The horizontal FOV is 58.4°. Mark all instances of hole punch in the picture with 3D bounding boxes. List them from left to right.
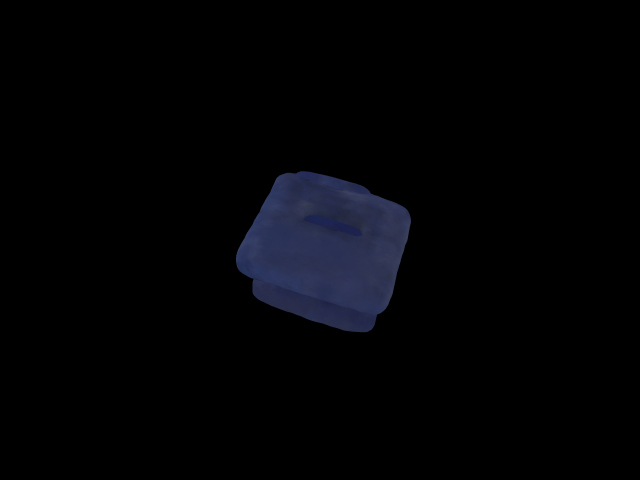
[{"bbox_3d":[0.004,0.001,0.400,0.108,0.091,0.101,17,75,5],"label":"hole punch"}]
